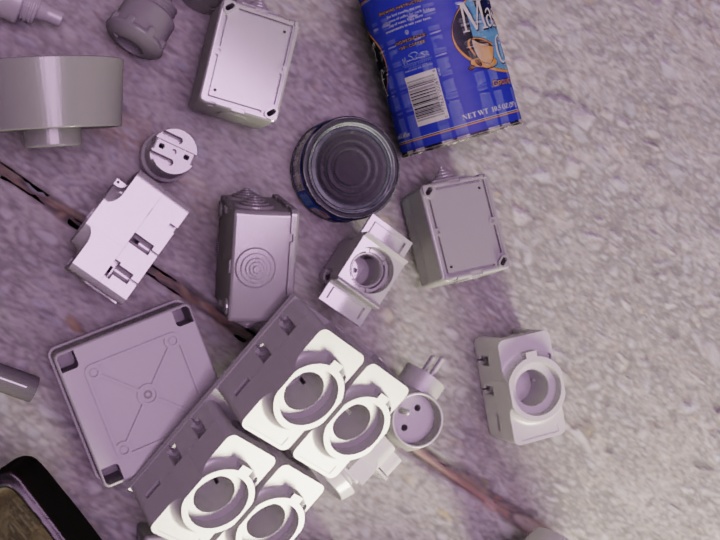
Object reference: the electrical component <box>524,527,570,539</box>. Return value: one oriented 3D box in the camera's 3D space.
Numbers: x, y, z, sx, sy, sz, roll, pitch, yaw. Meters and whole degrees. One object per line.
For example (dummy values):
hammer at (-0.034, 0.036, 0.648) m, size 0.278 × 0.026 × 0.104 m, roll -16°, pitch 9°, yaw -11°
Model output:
electrical component at (0.167, 0.267, 0.907) m, size 0.064 × 0.099 × 0.099 m, roll -46°, pitch 104°, yaw -20°

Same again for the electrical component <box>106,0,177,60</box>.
electrical component at (-0.161, -0.195, 0.821) m, size 0.048 × 0.048 × 0.062 m, roll 32°, pitch 73°, yaw -16°

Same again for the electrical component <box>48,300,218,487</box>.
electrical component at (-0.164, 0.091, 0.811) m, size 0.109 × 0.056 × 0.108 m, roll -22°, pitch 97°, yaw -18°

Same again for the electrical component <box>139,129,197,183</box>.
electrical component at (-0.146, -0.088, 0.823) m, size 0.040 × 0.046 × 0.040 m, roll 0°, pitch 90°, yaw -19°

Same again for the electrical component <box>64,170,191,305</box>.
electrical component at (-0.179, -0.027, 0.810) m, size 0.056 × 0.050 × 0.089 m, roll 37°, pitch 78°, yaw -16°

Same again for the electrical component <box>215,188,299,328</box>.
electrical component at (-0.081, -0.010, 0.818) m, size 0.048 × 0.100 × 0.099 m, roll 2°, pitch 101°, yaw -15°

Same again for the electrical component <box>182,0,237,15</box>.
electrical component at (-0.114, -0.231, 0.835) m, size 0.055 × 0.047 × 0.055 m, roll 0°, pitch 90°, yaw -19°

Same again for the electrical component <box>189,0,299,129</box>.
electrical component at (-0.090, -0.164, 0.835) m, size 0.062 × 0.061 × 0.096 m, roll 14°, pitch 85°, yaw -18°

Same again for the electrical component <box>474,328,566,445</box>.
electrical component at (0.138, 0.098, 0.917) m, size 0.050 × 0.056 × 0.089 m, roll -12°, pitch 94°, yaw -19°

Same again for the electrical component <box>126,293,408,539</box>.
electrical component at (-0.064, 0.125, 0.787) m, size 0.186 × 0.060 × 0.105 m, roll -49°, pitch 129°, yaw 2°

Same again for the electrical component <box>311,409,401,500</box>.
electrical component at (-0.014, 0.146, 0.863) m, size 0.057 × 0.058 × 0.078 m, roll -45°, pitch 103°, yaw -17°

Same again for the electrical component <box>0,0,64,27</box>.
electrical component at (-0.250, -0.198, 0.794) m, size 0.061 × 0.035 × 0.035 m, roll 22°, pitch 83°, yaw -20°

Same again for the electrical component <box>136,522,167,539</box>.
electrical component at (-0.131, 0.238, 0.827) m, size 0.076 × 0.047 × 0.083 m, roll 1°, pitch 89°, yaw -19°

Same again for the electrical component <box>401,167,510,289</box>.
electrical component at (0.076, -0.037, 0.896) m, size 0.062 × 0.061 × 0.096 m, roll -12°, pitch 85°, yaw -19°

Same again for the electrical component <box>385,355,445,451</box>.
electrical component at (0.043, 0.102, 0.872) m, size 0.044 × 0.077 × 0.079 m, roll 38°, pitch 78°, yaw -15°

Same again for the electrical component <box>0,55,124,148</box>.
electrical component at (-0.222, -0.118, 0.768) m, size 0.108 × 0.108 × 0.060 m, roll -5°, pitch 97°, yaw -19°

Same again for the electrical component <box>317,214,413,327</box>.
electrical component at (0.000, 0.000, 0.865) m, size 0.042 × 0.064 × 0.081 m, roll 36°, pitch 79°, yaw -17°
